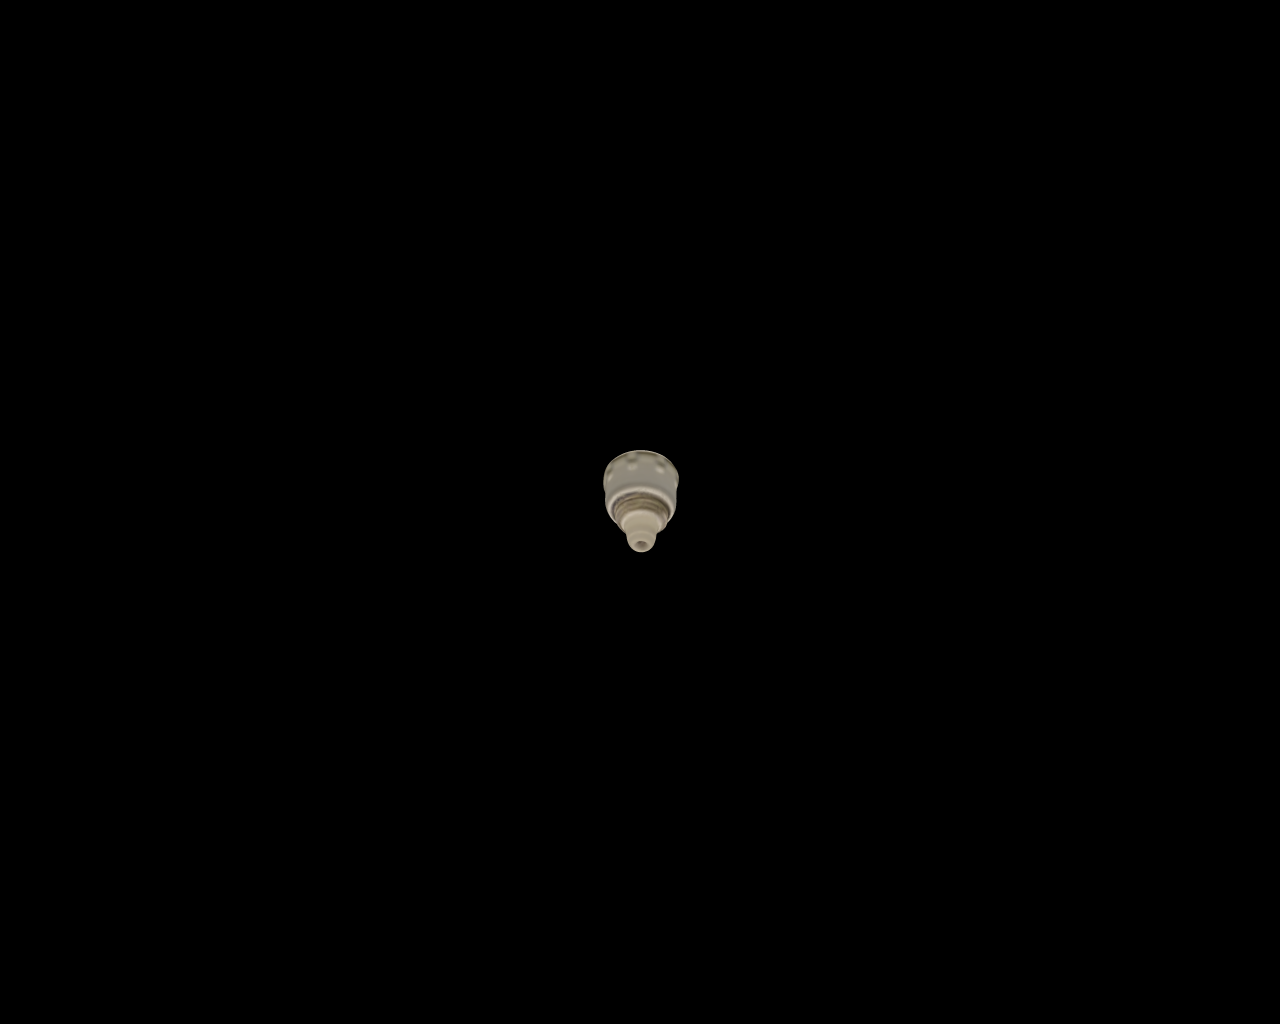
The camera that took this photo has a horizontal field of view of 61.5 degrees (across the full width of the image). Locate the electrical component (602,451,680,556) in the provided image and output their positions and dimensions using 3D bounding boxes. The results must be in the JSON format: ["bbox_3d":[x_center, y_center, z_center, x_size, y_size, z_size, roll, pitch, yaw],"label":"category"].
[{"bbox_3d":[0.001,-0.003,0.650,0.048,0.062,0.048,0,-41,0],"label":"electrical component"}]
